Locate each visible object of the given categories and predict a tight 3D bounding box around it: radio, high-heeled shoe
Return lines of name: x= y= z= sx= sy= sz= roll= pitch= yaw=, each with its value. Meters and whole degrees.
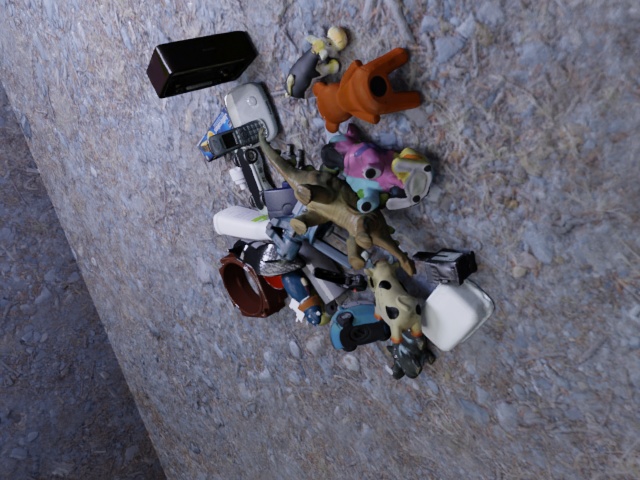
radio: x=-0.273 y=-0.400 z=1.228 sx=0.131 sy=0.229 sz=0.073 roll=-27 pitch=88 yaw=55
high-heeled shoe: x=-0.127 y=0.044 z=1.390 sx=0.249 sy=0.145 sz=0.086 roll=13 pitch=94 yaw=22

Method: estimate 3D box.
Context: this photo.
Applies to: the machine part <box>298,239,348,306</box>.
machine part: x=-0.001 y=0.073 z=1.347 sx=0.243 sy=0.079 sz=0.079 roll=56 pitch=141 yaw=5

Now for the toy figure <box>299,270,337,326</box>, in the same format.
toy figure: x=-0.023 y=0.138 z=1.409 sx=0.180 sy=0.082 sz=0.089 roll=56 pitch=137 yaw=3

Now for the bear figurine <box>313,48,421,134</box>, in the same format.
bear figurine: x=0.079 y=-0.277 z=1.035 sx=0.196 sy=0.132 sz=0.120 roll=3 pitch=116 yaw=66

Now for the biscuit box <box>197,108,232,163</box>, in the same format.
biscuit box: x=-0.251 y=-0.281 z=1.410 sx=0.059 sy=0.063 sz=0.202 roll=58 pitch=142 yaw=2

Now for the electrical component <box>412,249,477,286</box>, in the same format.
electrical component: x=0.242 y=0.052 z=1.071 sx=0.119 sy=0.075 sz=0.047 roll=0 pitch=112 yaw=43

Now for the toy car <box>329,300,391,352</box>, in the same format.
toy car: x=0.094 y=0.191 z=1.289 sx=0.103 sy=0.162 sz=0.109 roll=-110 pitch=7 yaw=-55

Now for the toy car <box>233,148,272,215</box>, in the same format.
toy car: x=-0.168 y=-0.161 z=1.402 sx=0.074 sy=0.056 sz=0.201 roll=-6 pitch=107 yaw=56

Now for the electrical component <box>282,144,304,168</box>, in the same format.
electrical component: x=-0.065 y=-0.184 z=1.300 sx=0.063 sy=0.021 sz=0.093 roll=33 pitch=134 yaw=29

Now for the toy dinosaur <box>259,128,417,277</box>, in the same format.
toy dinosaur: x=0.020 y=-0.086 z=1.120 sx=0.472 sy=0.198 sz=0.105 roll=39 pitch=129 yaw=9

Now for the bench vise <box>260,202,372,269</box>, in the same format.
bench vise: x=0.000 y=-0.004 z=1.231 sx=0.241 sy=0.129 sz=0.223 roll=32 pitch=92 yaw=12

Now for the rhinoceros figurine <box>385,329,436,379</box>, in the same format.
rhinoceros figurine: x=0.205 y=0.255 z=1.240 sx=0.112 sy=0.073 sz=0.190 roll=31 pitch=133 yaw=30

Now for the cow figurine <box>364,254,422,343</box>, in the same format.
cow figurine: x=0.152 y=0.116 z=1.162 sx=0.195 sy=0.085 sz=0.127 roll=-123 pitch=27 yaw=-60

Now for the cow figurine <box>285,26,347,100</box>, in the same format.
cow figurine: x=-0.015 y=-0.355 z=1.079 sx=0.068 sy=0.098 sz=0.167 roll=56 pitch=142 yaw=16

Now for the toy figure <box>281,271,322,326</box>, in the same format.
toy figure: x=-0.038 y=0.141 z=1.335 sx=0.154 sy=0.058 sz=0.064 roll=56 pitch=155 yaw=9

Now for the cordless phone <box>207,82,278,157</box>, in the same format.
cordless phone: x=-0.200 y=-0.278 z=1.260 sx=0.089 sy=0.184 sz=0.146 roll=-5 pitch=109 yaw=54

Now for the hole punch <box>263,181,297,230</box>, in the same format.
hole punch: x=-0.068 y=-0.084 z=1.317 sx=0.116 sy=0.092 sz=0.142 roll=6 pitch=114 yaw=42

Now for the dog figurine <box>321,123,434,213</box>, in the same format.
dog figurine: x=0.107 y=-0.157 z=1.076 sx=0.219 sy=0.192 sz=0.108 roll=-111 pitch=17 yaw=-52

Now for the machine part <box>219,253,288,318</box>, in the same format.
machine part: x=-0.204 y=0.128 z=1.597 sx=0.202 sy=0.087 sz=0.200 roll=-6 pitch=108 yaw=48
